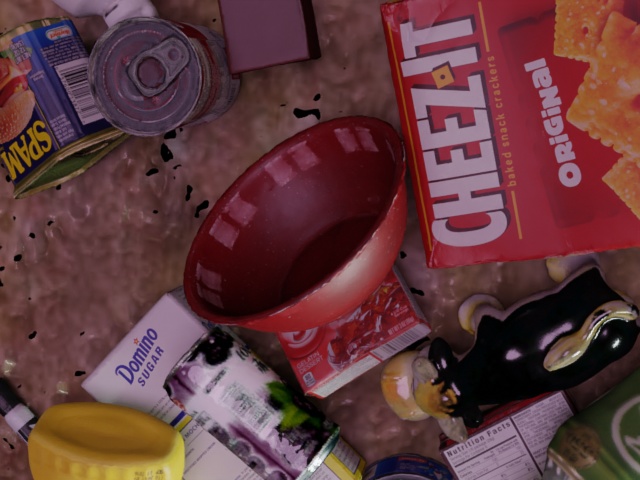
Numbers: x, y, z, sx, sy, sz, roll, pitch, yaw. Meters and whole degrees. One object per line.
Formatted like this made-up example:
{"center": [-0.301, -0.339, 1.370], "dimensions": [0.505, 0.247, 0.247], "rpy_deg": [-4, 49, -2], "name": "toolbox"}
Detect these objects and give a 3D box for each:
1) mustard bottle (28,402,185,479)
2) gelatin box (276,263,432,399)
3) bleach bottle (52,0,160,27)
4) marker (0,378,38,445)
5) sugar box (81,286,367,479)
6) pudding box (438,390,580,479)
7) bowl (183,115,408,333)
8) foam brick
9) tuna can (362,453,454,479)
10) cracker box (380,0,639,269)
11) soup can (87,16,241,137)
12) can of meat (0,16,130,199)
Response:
{"center": [-0.139, 0.199, 0.713], "dimensions": [0.096, 0.058, 0.192], "rpy_deg": [9, 122, 7], "name": "mustard bottle"}
{"center": [0.015, 0.048, 0.680], "dimensions": [0.089, 0.030, 0.073], "rpy_deg": [-33, 63, 12], "name": "gelatin box"}
{"center": [-0.171, -0.241, 0.657], "dimensions": [0.103, 0.068, 0.251], "rpy_deg": [-32, 90, 15], "name": "bleach bottle"}
{"center": [-0.195, 0.144, 0.752], "dimensions": [0.020, 0.020, 0.121], "rpy_deg": [-42, 91, 13], "name": "marker"}
{"center": [-0.064, 0.123, 0.714], "dimensions": [0.176, 0.048, 0.093], "rpy_deg": [46, 103, 4], "name": "sugar box"}
{"center": [0.141, 0.157, 0.688], "dimensions": [0.090, 0.039, 0.113], "rpy_deg": [-29, 91, 12], "name": "pudding box"}
{"center": [-0.004, 0.001, 0.647], "dimensions": [0.162, 0.162, 0.055], "rpy_deg": [-33, 123, 13], "name": "bowl"}
{"center": [-0.033, -0.146, 0.662], "dimensions": [0.053, 0.051, 0.078], "rpy_deg": [-8, 98, 9], "name": "foam brick"}
{"center": [0.058, 0.188, 0.709], "dimensions": [0.086, 0.033, 0.086], "rpy_deg": [2, 99, 9], "name": "tuna can"}
{"center": [0.154, -0.077, 0.606], "dimensions": [0.214, 0.072, 0.164], "rpy_deg": [-8, 97, 26], "name": "cracker box"}
{"center": [-0.092, -0.100, 0.653], "dimensions": [0.068, 0.102, 0.068], "rpy_deg": [2, 99, 9], "name": "soup can"}
{"center": [-0.175, -0.084, 0.676], "dimensions": [0.102, 0.057, 0.084], "rpy_deg": [-25, 92, 50], "name": "can of meat"}
